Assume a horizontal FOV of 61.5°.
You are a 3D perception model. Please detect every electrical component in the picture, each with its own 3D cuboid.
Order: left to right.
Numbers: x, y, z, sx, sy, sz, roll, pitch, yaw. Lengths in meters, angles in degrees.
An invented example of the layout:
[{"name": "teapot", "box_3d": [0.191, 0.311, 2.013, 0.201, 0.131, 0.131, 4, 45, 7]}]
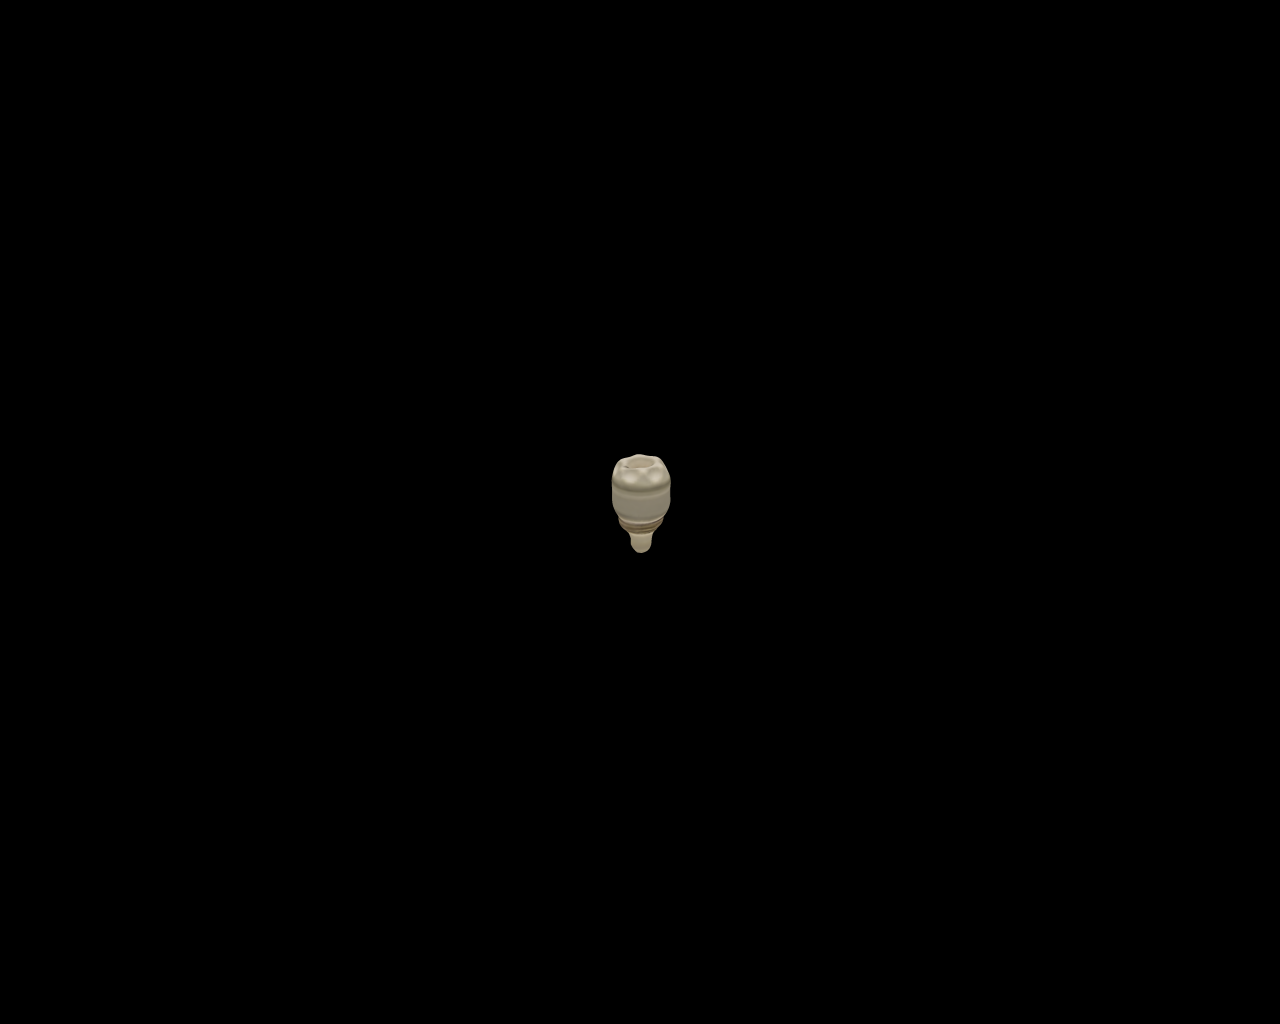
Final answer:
[{"name": "electrical component", "box_3d": [0.001, -0.003, 0.650, 0.035, 0.061, 0.035, 0, 25, 0]}]
